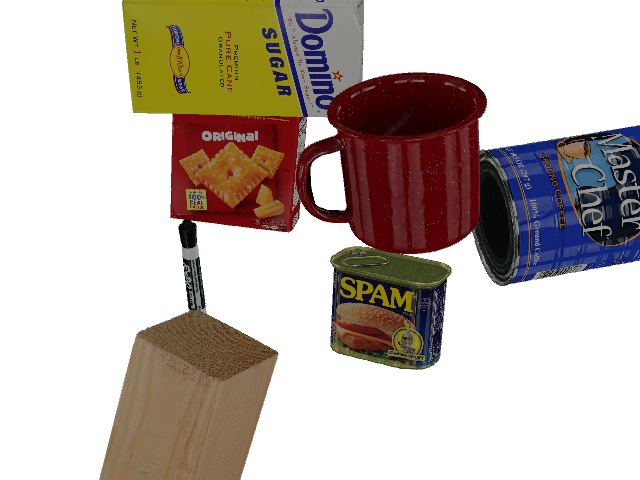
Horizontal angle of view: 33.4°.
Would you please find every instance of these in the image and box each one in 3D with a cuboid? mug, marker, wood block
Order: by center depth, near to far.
[{"bbox_3d":[0.042,-0.042,0.637,0.117,0.081,0.093,-15,32,-12],"label":"mug"},{"bbox_3d":[-0.119,0.175,0.901,0.090,0.206,0.090,25,21,22],"label":"wood block"},{"bbox_3d":[-0.135,0.032,1.123,0.020,0.121,0.020,-2,31,1],"label":"marker"}]

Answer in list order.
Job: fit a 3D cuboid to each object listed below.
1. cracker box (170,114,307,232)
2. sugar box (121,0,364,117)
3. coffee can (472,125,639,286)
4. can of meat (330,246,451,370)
[{"bbox_3d":[-0.104,-0.125,1.364,0.164,0.214,0.072,8,24,7],"label":"cracker box"},{"bbox_3d":[-0.056,-0.142,0.806,0.176,0.093,0.048,2,33,5],"label":"sugar box"},{"bbox_3d":[0.192,-0.028,0.794,0.140,0.103,0.103,-10,1,-8],"label":"coffee can"},{"bbox_3d":[0.058,0.059,0.924,0.102,0.084,0.057,12,21,25],"label":"can of meat"}]
